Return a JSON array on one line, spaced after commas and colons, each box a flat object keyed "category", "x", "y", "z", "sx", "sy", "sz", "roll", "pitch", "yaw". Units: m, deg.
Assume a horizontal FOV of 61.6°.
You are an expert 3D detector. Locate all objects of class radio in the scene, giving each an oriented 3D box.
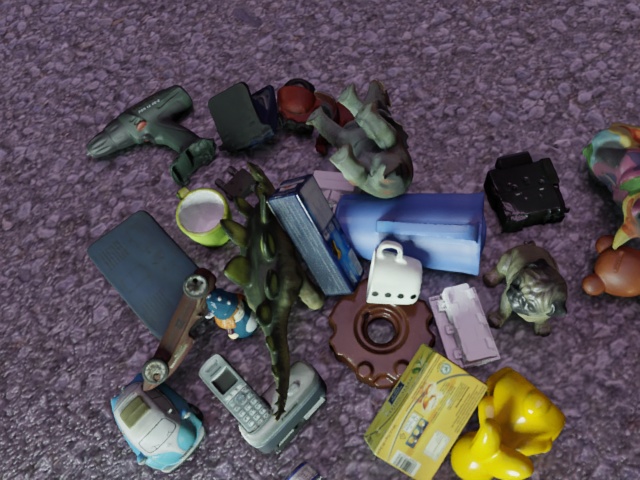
[{"category": "radio", "x": -0.290, "y": 0.062, "z": 0.949, "sx": 0.131, "sy": 0.073, "sz": 0.230, "roll": -43, "pitch": 70, "yaw": -13}]

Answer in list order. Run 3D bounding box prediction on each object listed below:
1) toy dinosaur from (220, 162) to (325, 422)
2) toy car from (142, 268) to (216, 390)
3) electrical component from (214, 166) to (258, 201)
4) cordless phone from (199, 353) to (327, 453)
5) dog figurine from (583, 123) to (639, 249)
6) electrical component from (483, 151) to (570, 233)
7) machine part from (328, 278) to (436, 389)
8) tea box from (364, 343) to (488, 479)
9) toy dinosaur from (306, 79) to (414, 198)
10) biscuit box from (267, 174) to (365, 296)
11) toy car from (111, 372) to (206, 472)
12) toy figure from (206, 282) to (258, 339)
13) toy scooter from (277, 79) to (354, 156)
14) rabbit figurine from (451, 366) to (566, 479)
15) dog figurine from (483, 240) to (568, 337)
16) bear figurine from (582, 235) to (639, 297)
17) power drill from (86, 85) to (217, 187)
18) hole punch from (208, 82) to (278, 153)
[{"category": "toy dinosaur", "x": -0.078, "y": 0.053, "z": 0.853, "sx": 0.105, "sy": 0.198, "sz": 0.471, "roll": -23, "pitch": 61, "yaw": 14}, {"category": "toy car", "x": -0.215, "y": 0.138, "z": 0.831, "sx": 0.053, "sy": 0.089, "sz": 0.202, "roll": 24, "pitch": 78, "yaw": -8}, {"category": "electrical component", "x": -0.154, "y": -0.102, "z": 1.030, "sx": 0.094, "sy": 0.021, "sz": 0.063, "roll": 36, "pitch": 76, "yaw": 19}, {"category": "cordless phone", "x": -0.092, "y": 0.225, "z": 0.849, "sx": 0.184, "sy": 0.088, "sz": 0.146, "roll": 39, "pitch": 76, "yaw": 25}, {"category": "dog figurine", "x": 0.496, "y": -0.082, "z": 0.856, "sx": 0.192, "sy": 0.108, "sz": 0.219, "roll": 32, "pitch": 51, "yaw": 22}, {"category": "electrical component", "x": 0.356, "y": -0.088, "z": 0.943, "sx": 0.115, "sy": 0.058, "sz": 0.134, "roll": -13, "pitch": 66, "yaw": -1}, {"category": "machine part", "x": 0.099, "y": 0.146, "z": 0.873, "sx": 0.179, "sy": 0.056, "sz": 0.179, "roll": -3, "pitch": 65, "yaw": 6}, {"category": "tea box", "x": 0.152, "y": 0.250, "z": 0.782, "sx": 0.098, "sy": 0.068, "sz": 0.169, "roll": 36, "pitch": 85, "yaw": -8}, {"category": "toy dinosaur", "x": 0.094, "y": -0.139, "z": 0.880, "sx": 0.131, "sy": 0.192, "sz": 0.405, "roll": -43, "pitch": 32, "yaw": 22}, {"category": "biscuit box", "x": -0.002, "y": -0.003, "z": 0.848, "sx": 0.063, "sy": 0.202, "sz": 0.059, "roll": -9, "pitch": 33, "yaw": 35}, {"category": "toy car", "x": -0.263, "y": 0.274, "z": 0.837, "sx": 0.162, "sy": 0.102, "sz": 0.109, "roll": 41, "pitch": 76, "yaw": 19}, {"category": "toy figure", "x": -0.138, "y": 0.115, "z": 0.861, "sx": 0.058, "sy": 0.154, "sz": 0.064, "roll": -16, "pitch": 65, "yaw": 1}, {"category": "toy scooter", "x": -0.011, "y": -0.233, "z": 1.044, "sx": 0.184, "sy": 0.075, "sz": 0.135, "roll": 18, "pitch": 71, "yaw": 9}, {"category": "rabbit figurine", "x": 0.259, "y": 0.281, "z": 0.758, "sx": 0.173, "sy": 0.162, "sz": 0.122, "roll": -43, "pitch": 81, "yaw": 7}, {"category": "dog figurine", "x": 0.327, "y": 0.050, "z": 0.814, "sx": 0.121, "sy": 0.190, "sz": 0.172, "roll": -1, "pitch": 65, "yaw": 6}, {"category": "bear figurine", "x": 0.522, "y": 0.075, "z": 0.836, "sx": 0.196, "sy": 0.131, "sz": 0.120, "roll": 12, "pitch": 66, "yaw": 31}, {"category": "power drill", "x": -0.322, "y": -0.194, "z": 1.067, "sx": 0.232, "sy": 0.085, "sz": 0.207, "roll": -44, "pitch": 61, "yaw": -15}, {"category": "hole punch", "x": -0.139, "y": -0.236, "z": 1.041, "sx": 0.142, "sy": 0.092, "sz": 0.115, "roll": -14, "pitch": 97, "yaw": 33}]
